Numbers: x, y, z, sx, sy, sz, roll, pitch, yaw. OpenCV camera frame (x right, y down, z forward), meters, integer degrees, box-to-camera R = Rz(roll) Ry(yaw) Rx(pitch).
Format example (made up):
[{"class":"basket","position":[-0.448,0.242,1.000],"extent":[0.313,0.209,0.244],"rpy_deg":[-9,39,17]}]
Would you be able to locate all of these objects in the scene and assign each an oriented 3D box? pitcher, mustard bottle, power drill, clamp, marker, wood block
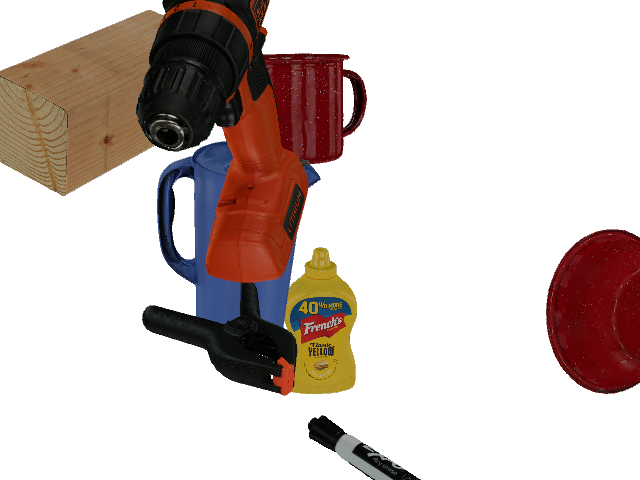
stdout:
[{"class":"pitcher","position":[-0.102,0.009,1.277],"extent":[0.149,0.243,0.144],"rpy_deg":[21,27,31]},{"class":"mustard bottle","position":[-0.001,0.102,1.378],"extent":[0.096,0.192,0.058],"rpy_deg":[-1,19,-5]},{"class":"power drill","position":[-0.052,-0.065,0.626],"extent":[0.057,0.188,0.184],"rpy_deg":[4,45,11]},{"class":"clamp","position":[-0.069,0.084,0.980],"extent":[0.120,0.039,0.172],"rpy_deg":[-28,42,-36]},{"class":"marker","position":[0.039,0.155,0.728],"extent":[0.121,0.020,0.020],"rpy_deg":[29,16,30]},{"class":"wood block","position":[-0.198,-0.135,1.005],"extent":[0.090,0.091,0.205],"rpy_deg":[27,39,22]}]

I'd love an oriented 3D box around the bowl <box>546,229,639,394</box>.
[{"class":"bowl","position":[0.296,0.070,1.021],"extent":[0.161,0.162,0.055],"rpy_deg":[0,1,-27]}]

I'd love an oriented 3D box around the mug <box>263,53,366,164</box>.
[{"class":"mug","position":[-0.013,-0.107,0.852],"extent":[0.117,0.081,0.093],"rpy_deg":[-10,15,-35]}]
